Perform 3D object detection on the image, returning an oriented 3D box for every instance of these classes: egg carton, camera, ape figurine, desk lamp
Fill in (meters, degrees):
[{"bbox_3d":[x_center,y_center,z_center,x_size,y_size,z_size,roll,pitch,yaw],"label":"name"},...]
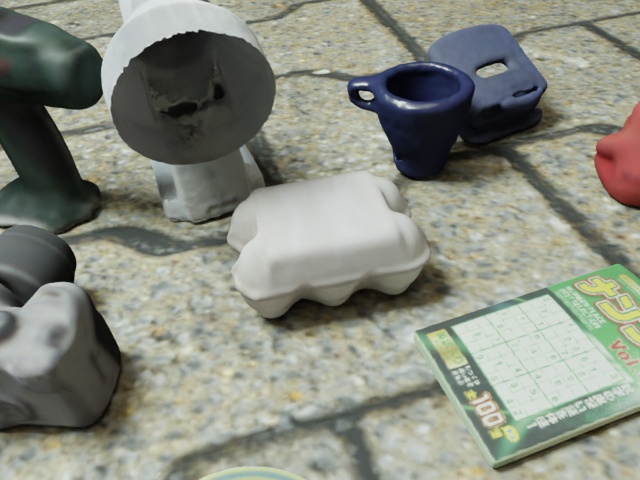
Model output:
[{"bbox_3d":[0.004,0.002,0.449,0.150,0.069,0.107,-11,42,-7],"label":"egg carton"},{"bbox_3d":[-0.212,0.047,0.396,0.143,0.101,0.137,1,42,6],"label":"camera"},{"bbox_3d":[0.284,-0.082,0.499,0.077,0.092,0.076,21,48,26],"label":"ape figurine"},{"bbox_3d":[-0.115,-0.119,0.486,0.118,0.214,0.202,-18,43,-14],"label":"desk lamp"}]

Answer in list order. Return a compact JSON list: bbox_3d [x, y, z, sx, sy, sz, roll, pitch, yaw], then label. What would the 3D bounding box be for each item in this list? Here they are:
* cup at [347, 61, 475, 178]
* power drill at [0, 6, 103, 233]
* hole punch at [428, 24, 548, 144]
[{"bbox_3d":[0.083,-0.110,0.547,0.117,0.095,0.092,10,44,16],"label":"cup"},{"bbox_3d":[-0.283,-0.110,0.497,0.229,0.209,0.075,6,43,12],"label":"power drill"},{"bbox_3d":[0.177,-0.167,0.605,0.109,0.091,0.100,-22,44,-18],"label":"hole punch"}]
